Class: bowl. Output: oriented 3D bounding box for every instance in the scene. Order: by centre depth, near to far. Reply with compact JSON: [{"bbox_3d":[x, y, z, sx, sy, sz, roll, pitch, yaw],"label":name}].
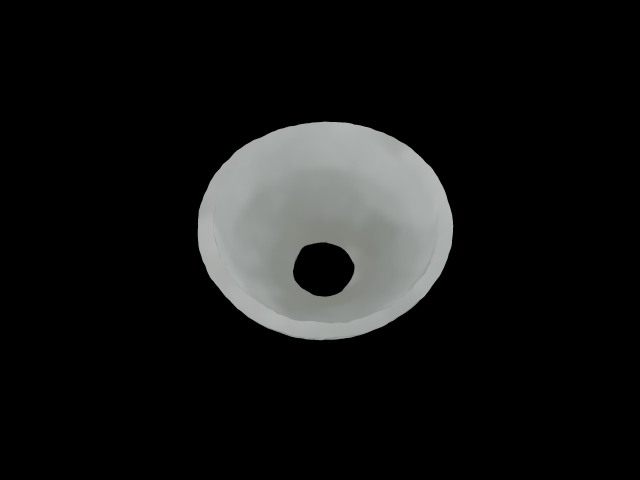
[{"bbox_3d":[0.004,0.001,0.400,0.167,0.075,0.167,0,58,0],"label":"bowl"}]
